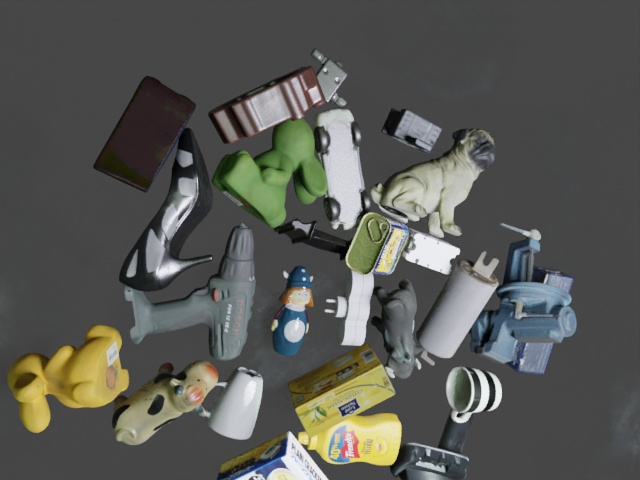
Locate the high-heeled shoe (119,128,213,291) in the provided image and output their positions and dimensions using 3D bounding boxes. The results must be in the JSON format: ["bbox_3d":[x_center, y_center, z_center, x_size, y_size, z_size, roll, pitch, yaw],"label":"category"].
[{"bbox_3d":[-0.243,-0.047,0.826,0.145,0.086,0.248,-10,75,1],"label":"high-heeled shoe"}]

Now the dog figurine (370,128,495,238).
[{"bbox_3d":[0.192,-0.118,0.909,0.172,0.121,0.190,23,84,-18],"label":"dog figurine"}]

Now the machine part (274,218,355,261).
[{"bbox_3d":[-0.002,-0.003,0.905,0.139,0.084,0.039,20,67,-27],"label":"machine part"}]

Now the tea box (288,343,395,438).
[{"bbox_3d":[0.036,0.265,0.959,0.170,0.098,0.068,-26,106,-2],"label":"tea box"}]

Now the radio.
[{"bbox_3d":[-0.236,-0.146,0.740,0.073,0.230,0.131,29,93,-20],"label":"radio"}]

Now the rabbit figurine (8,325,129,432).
[{"bbox_3d":[-0.413,0.223,0.848,0.173,0.162,0.121,2,116,6],"label":"rabbit figurine"}]

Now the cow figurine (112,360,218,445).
[{"bbox_3d":[-0.255,0.265,0.887,0.195,0.127,0.085,-34,110,1],"label":"cow figurine"}]

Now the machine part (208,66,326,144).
[{"bbox_3d":[-0.080,-0.197,0.791,0.179,0.179,0.056,-26,110,-4],"label":"machine part"}]

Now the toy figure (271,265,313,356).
[{"bbox_3d":[-0.044,0.121,0.932,0.064,0.058,0.154,1,105,-51],"label":"toy figure"}]

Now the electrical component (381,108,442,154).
[{"bbox_3d":[0.152,-0.175,0.865,0.075,0.119,0.047,24,98,-13],"label":"electrical component"}]

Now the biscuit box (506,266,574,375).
[{"bbox_3d":[0.413,0.154,1.025,0.063,0.059,0.202,10,101,-15],"label":"biscuit box"}]

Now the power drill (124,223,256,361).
[{"bbox_3d":[-0.211,0.088,0.885,0.207,0.086,0.231,-4,104,-17],"label":"power drill"}]

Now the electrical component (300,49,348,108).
[{"bbox_3d":[0.013,-0.259,0.868,0.094,0.021,0.063,36,94,-16],"label":"electrical component"}]

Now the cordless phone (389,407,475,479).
[{"bbox_3d":[0.229,0.392,1.048,0.146,0.089,0.184,20,87,-14],"label":"cordless phone"}]

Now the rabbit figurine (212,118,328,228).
[{"bbox_3d":[-0.060,-0.116,0.842,0.159,0.121,0.170,38,79,-10],"label":"rabbit figurine"}]

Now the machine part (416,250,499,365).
[{"bbox_3d":[0.241,0.123,0.954,0.079,0.079,0.243,17,117,-14],"label":"machine part"}]

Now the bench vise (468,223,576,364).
[{"bbox_3d":[0.351,0.097,0.960,0.129,0.223,0.240,22,68,-19],"label":"bench vise"}]

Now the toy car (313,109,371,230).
[{"bbox_3d":[0.036,-0.115,0.891,0.073,0.056,0.201,-13,107,-14],"label":"toy car"}]

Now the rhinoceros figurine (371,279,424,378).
[{"bbox_3d":[0.142,0.160,0.945,0.073,0.112,0.190,-14,125,-13],"label":"rhinoceros figurine"}]

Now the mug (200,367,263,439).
[{"bbox_3d":[-0.152,0.276,0.939,0.109,0.081,0.107,23,87,-10],"label":"mug"}]
